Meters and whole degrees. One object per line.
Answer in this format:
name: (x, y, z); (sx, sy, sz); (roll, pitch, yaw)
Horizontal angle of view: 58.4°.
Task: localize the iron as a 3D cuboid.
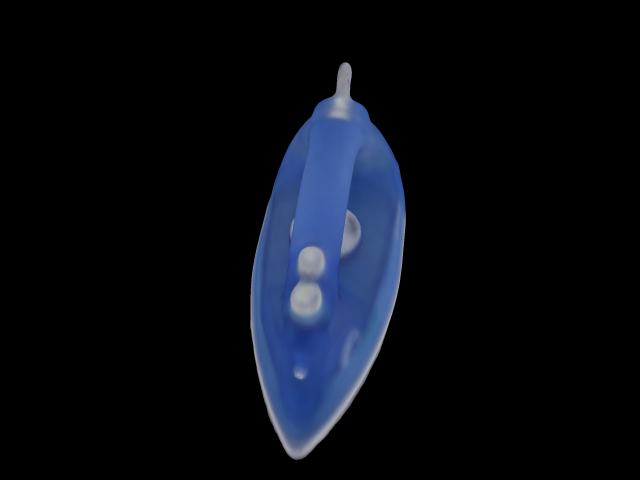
iron: (0.004, 0.001, 0.400); (0.118, 0.141, 0.258); (5, 51, 5)
